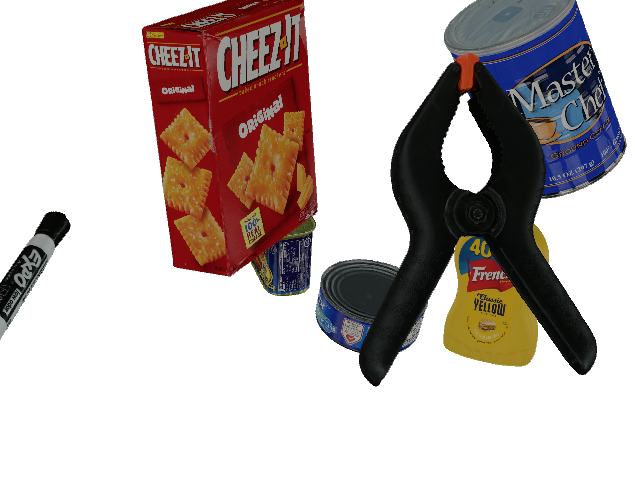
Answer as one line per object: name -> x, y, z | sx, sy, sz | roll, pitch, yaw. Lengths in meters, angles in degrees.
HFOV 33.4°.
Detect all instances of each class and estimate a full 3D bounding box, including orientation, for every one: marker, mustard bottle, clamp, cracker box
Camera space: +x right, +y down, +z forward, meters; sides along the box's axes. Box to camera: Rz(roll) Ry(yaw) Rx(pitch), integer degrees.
marker -> -0.186, 0.021, 0.666 | 0.020, 0.020, 0.121 | 0, 38, 15
mustard bottle -> 0.186, 0.030, 1.108 | 0.096, 0.192, 0.058 | 12, 18, 21
clamp -> 0.067, -0.005, 0.543 | 0.120, 0.171, 0.039 | -11, -5, -11
cracker box -> -0.071, -0.098, 0.948 | 0.072, 0.214, 0.163 | 9, 25, 28

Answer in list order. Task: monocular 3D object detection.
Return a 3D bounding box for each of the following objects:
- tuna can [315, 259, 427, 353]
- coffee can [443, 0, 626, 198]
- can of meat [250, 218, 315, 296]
tuna can -> 0.040, 0.052, 0.842 | 0.086, 0.034, 0.086 | 8, 32, -5
coffee can -> 0.170, -0.119, 0.837 | 0.103, 0.140, 0.103 | -22, 30, 13
can of meat -> -0.045, 0.000, 1.158 | 0.057, 0.084, 0.102 | -9, 37, -17
